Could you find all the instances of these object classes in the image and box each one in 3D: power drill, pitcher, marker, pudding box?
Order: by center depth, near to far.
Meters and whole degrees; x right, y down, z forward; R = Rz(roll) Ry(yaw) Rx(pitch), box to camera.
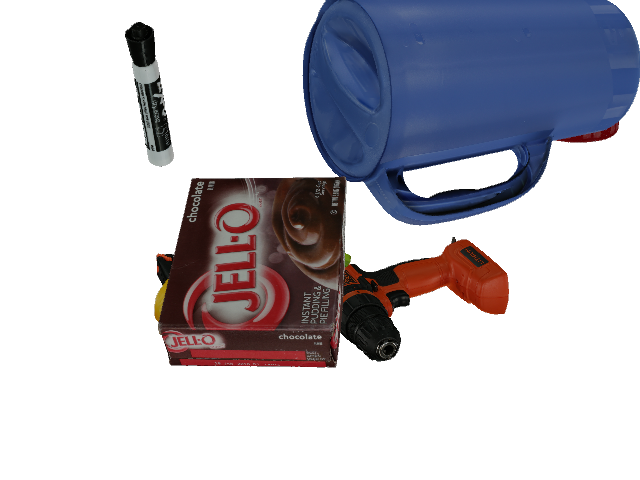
[{"bbox_3d":[-0.033,0.015,0.575,0.090,0.039,0.113,0,44,6],"label":"pudding box"},{"bbox_3d":[-0.118,-0.100,0.740,0.020,0.020,0.121,0,-41,1],"label":"marker"},{"bbox_3d":[0.120,-0.113,0.806,0.242,0.149,0.145,-9,32,-25],"label":"pitcher"},{"bbox_3d":[0.097,0.058,1.109,0.187,0.057,0.185,-9,27,-18],"label":"power drill"}]

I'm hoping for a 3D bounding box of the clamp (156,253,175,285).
[{"bbox_3d":[-0.109,0.061,1.212,0.210,0.036,0.164,15,28,23],"label":"clamp"}]

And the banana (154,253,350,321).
[{"bbox_3d":[-0.076,0.031,0.910,0.198,0.037,0.069,-17,-47,25],"label":"banana"}]

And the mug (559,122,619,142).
[{"bbox_3d":[0.277,-0.153,1.106,0.117,0.081,0.093,-15,24,-25],"label":"mug"}]
